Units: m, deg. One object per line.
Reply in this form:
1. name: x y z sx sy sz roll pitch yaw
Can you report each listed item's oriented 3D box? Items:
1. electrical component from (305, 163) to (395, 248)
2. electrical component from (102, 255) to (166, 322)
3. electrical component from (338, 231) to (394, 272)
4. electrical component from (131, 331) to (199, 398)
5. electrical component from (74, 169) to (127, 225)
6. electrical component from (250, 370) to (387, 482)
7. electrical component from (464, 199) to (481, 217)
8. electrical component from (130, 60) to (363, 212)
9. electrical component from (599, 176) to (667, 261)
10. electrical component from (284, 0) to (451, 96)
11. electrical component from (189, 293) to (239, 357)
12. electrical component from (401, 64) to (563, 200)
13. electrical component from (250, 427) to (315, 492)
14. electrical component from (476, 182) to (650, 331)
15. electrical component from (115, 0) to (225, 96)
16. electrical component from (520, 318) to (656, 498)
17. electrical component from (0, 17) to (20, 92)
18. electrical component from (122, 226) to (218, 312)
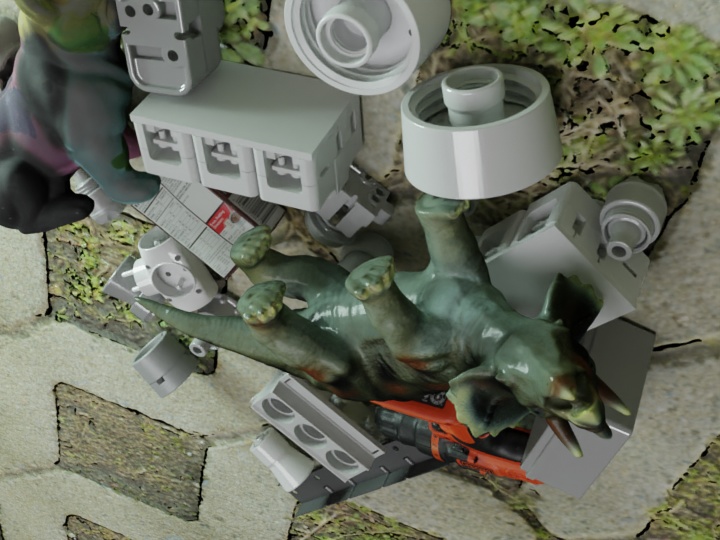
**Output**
1. electrical component: -0.013 -0.050 0.866 0.066 0.048 0.055 38 131 -7
2. electrical component: -0.218 0.019 1.056 0.055 0.045 0.045 37 139 -7
3. electrical component: 0.000 0.000 0.899 0.045 0.055 0.045 17 137 16
4. electrical component: -0.204 0.097 1.119 0.047 0.055 0.055 48 137 -13
5. electrical component: -0.245 -0.074 0.989 0.035 0.035 0.061 -17 118 41
6. electrical component: -0.037 0.142 1.056 0.121 0.063 0.079 40 139 -11
7. electrical component: 0.070 -0.052 0.800 0.035 0.061 0.035 17 137 16
8. electrical component: -0.083 -0.103 0.820 0.150 0.089 0.061 14 136 19
9. electrical component: 0.188 -0.032 0.749 0.043 0.062 0.043 17 137 16
10. electrical component: 0.001 -0.169 0.726 0.108 0.060 0.108 16 137 16
11. electrical component: -0.141 0.056 1.033 0.048 0.062 0.048 17 137 16
12. electrical component: 0.078 -0.100 0.717 0.108 0.108 0.060 6 128 26
13. electrical component: -0.087 0.202 1.163 0.065 0.044 0.044 46 137 -9
14. electrical component: 0.132 0.006 0.821 0.089 0.061 0.150 44 138 -14
15. electrical component: -0.138 -0.184 0.789 0.054 0.059 0.095 10 126 19
16. electrical component: 0.181 0.107 0.856 0.056 0.108 0.108 24 139 4
17. electrical component: -0.313 -0.168 0.921 0.059 0.053 0.095 12 136 21
18. electrical component: -0.186 0.002 1.012 0.079 0.044 0.077 -16 123 19
